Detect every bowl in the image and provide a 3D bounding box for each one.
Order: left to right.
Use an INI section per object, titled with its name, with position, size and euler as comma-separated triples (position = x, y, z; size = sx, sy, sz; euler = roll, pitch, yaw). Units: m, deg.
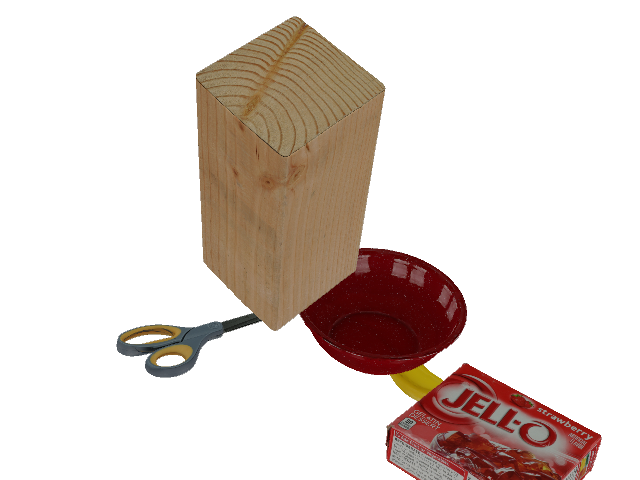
[bowl]
position = 0.054, 0.076, 1.008
size = 0.162, 0.055, 0.162
euler = 4, 37, -3

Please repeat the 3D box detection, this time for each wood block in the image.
[wood block]
position = -0.026, -0.040, 0.755
size = 0.090, 0.090, 0.206
euler = -36, -26, -25

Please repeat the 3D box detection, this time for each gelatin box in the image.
[gelatin box]
position = 0.090, 0.109, 0.565
size = 0.089, 0.030, 0.073
euler = 28, 40, 32

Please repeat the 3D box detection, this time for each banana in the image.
[banana]
position = 0.106, 0.139, 1.237
size = 0.069, 0.037, 0.198
euler = 8, 22, -21

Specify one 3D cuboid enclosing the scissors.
[scissors]
position = -0.116, 0.108, 1.149
size = 0.201, 0.016, 0.096
euler = -6, 30, -22
